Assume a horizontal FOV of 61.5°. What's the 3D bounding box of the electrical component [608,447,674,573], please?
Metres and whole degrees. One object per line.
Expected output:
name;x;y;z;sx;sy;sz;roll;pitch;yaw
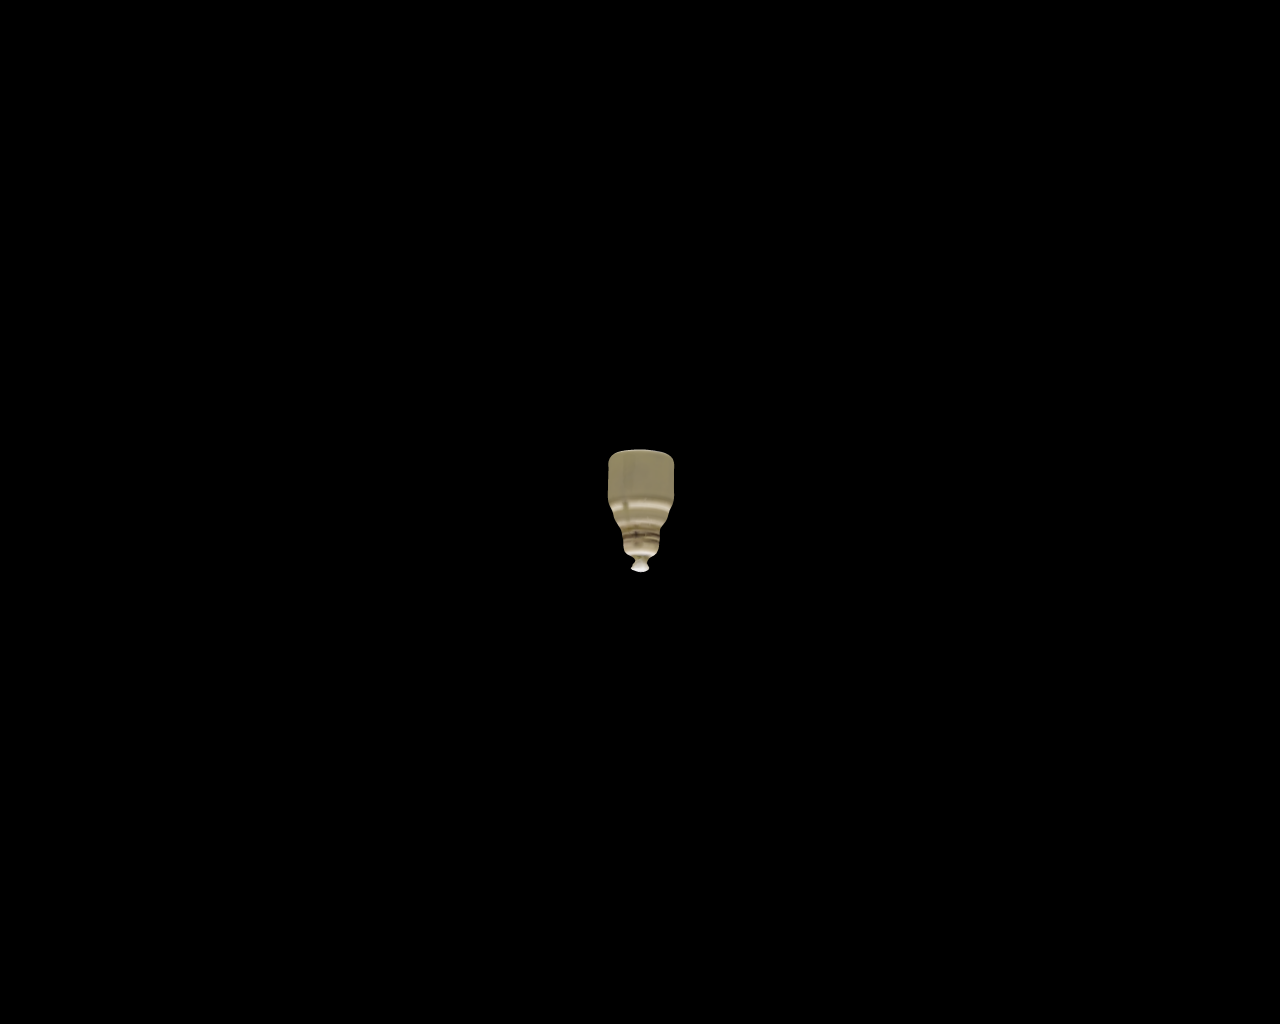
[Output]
electrical component;0.001;-0.003;0.650;0.040;0.078;0.040;0;-11;0
